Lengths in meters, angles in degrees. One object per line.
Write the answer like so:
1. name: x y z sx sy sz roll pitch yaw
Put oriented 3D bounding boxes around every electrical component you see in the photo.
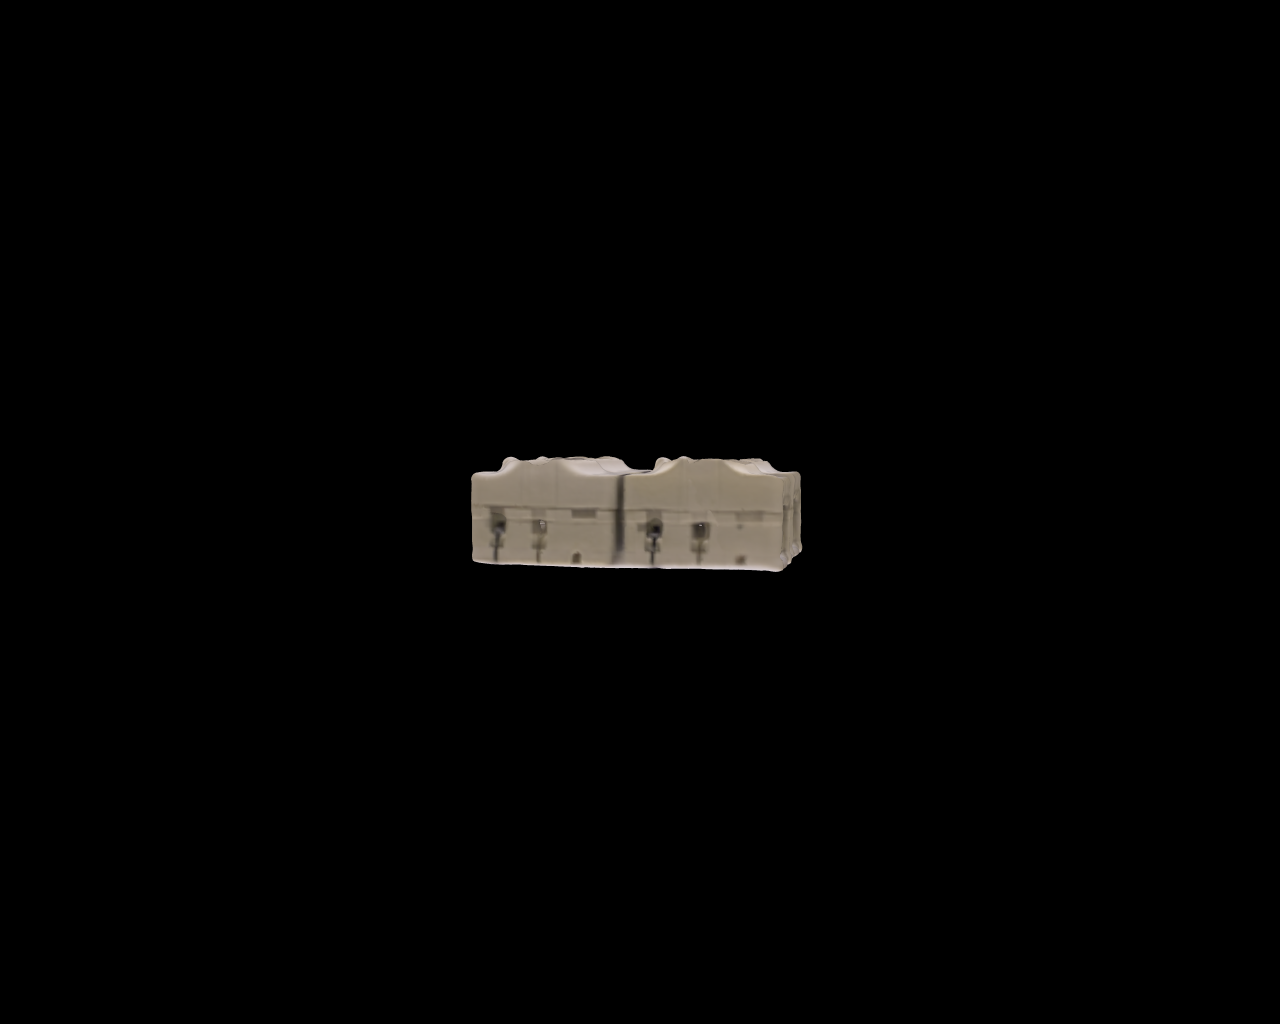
1. electrical component: 0.001 -0.003 0.650 0.186 0.060 0.105 1 4 15
